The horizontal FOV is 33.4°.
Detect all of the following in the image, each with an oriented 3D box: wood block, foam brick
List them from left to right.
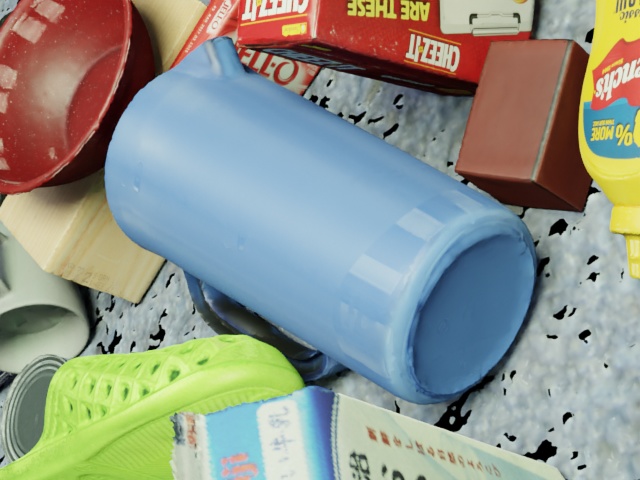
[{"bbox_3d":[-0.128,-0.072,0.757,0.091,0.090,0.206,38,99,44],"label":"wood block"},{"bbox_3d":[0.114,-0.060,0.561,0.051,0.052,0.078,8,77,44],"label":"foam brick"}]

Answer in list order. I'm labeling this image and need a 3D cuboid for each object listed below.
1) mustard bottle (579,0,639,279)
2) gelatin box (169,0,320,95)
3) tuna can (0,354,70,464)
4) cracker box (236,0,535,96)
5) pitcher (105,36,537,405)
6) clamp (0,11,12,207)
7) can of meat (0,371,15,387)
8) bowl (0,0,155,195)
[{"bbox_3d":[0.165,-0.076,0.501,0.096,0.058,0.191,7,92,59],"label":"mustard bottle"},{"bbox_3d":[-0.048,-0.114,0.702,0.073,0.089,0.030,-55,46,9],"label":"gelatin box"},{"bbox_3d":[-0.191,0.127,0.770,0.086,0.033,0.086,-17,62,36],"label":"tuna can"},{"bbox_3d":[0.045,-0.195,0.570,0.072,0.163,0.214,6,91,49],"label":"cracker box"},{"bbox_3d":[-0.004,0.001,0.602,0.243,0.149,0.145,31,79,41],"label":"pitcher"},{"bbox_3d":[-0.241,-0.134,0.834,0.036,0.164,0.209,-21,26,33],"label":"clamp"},{"bbox_3d":[-0.276,0.076,0.853,0.084,0.057,0.102,-39,51,27],"label":"can of meat"},{"bbox_3d":[-0.158,-0.097,0.692,0.162,0.055,0.162,-17,63,36],"label":"bowl"}]
